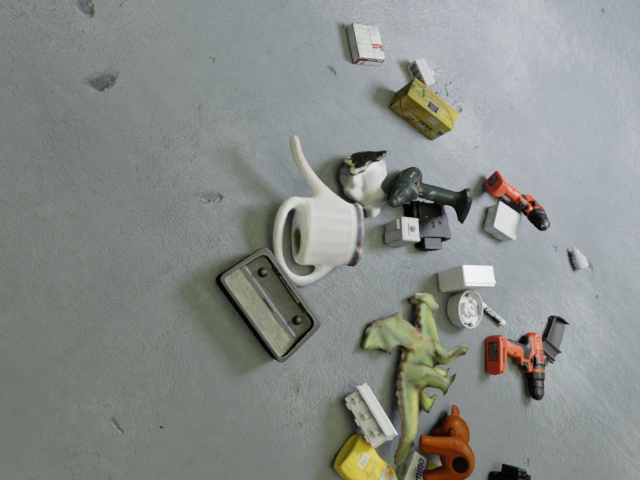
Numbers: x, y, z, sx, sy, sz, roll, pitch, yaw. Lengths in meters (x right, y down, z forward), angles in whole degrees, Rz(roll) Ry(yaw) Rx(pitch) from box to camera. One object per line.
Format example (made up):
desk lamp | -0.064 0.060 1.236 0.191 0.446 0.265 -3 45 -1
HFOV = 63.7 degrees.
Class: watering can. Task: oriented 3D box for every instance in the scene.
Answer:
watering can | 0.004 -0.061 1.208 0.224 0.104 0.347 5 93 -24

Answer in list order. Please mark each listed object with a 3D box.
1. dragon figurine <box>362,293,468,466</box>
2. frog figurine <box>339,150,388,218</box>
dragon figurine | 0.205 0.296 1.256 0.243 0.120 0.417 36 61 5
frog figurine | 0.120 -0.144 1.326 0.140 0.123 0.156 -46 136 -36
